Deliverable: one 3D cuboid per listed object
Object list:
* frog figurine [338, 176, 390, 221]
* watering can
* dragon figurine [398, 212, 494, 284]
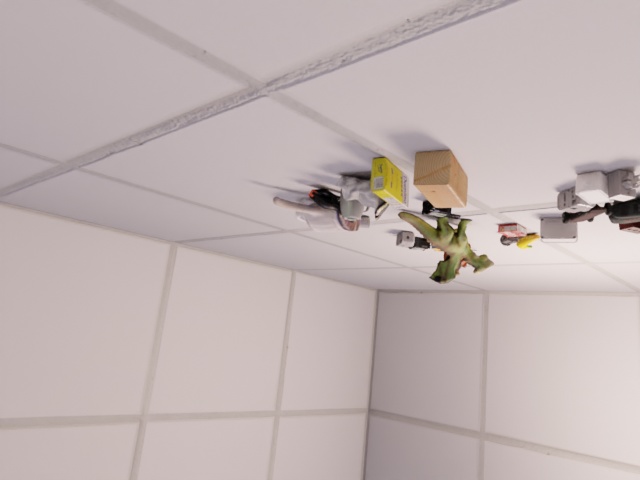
[{"bbox_3d":[0.135,-0.147,1.512,0.160,0.122,0.138,42,-167,10],"label":"frog figurine"},{"bbox_3d":[0.005,-0.090,1.788,0.224,0.105,0.345,-2,167,30],"label":"watering can"},{"bbox_3d":[0.452,0.038,1.870,0.410,0.244,0.121,8,172,-18],"label":"dragon figurine"}]
